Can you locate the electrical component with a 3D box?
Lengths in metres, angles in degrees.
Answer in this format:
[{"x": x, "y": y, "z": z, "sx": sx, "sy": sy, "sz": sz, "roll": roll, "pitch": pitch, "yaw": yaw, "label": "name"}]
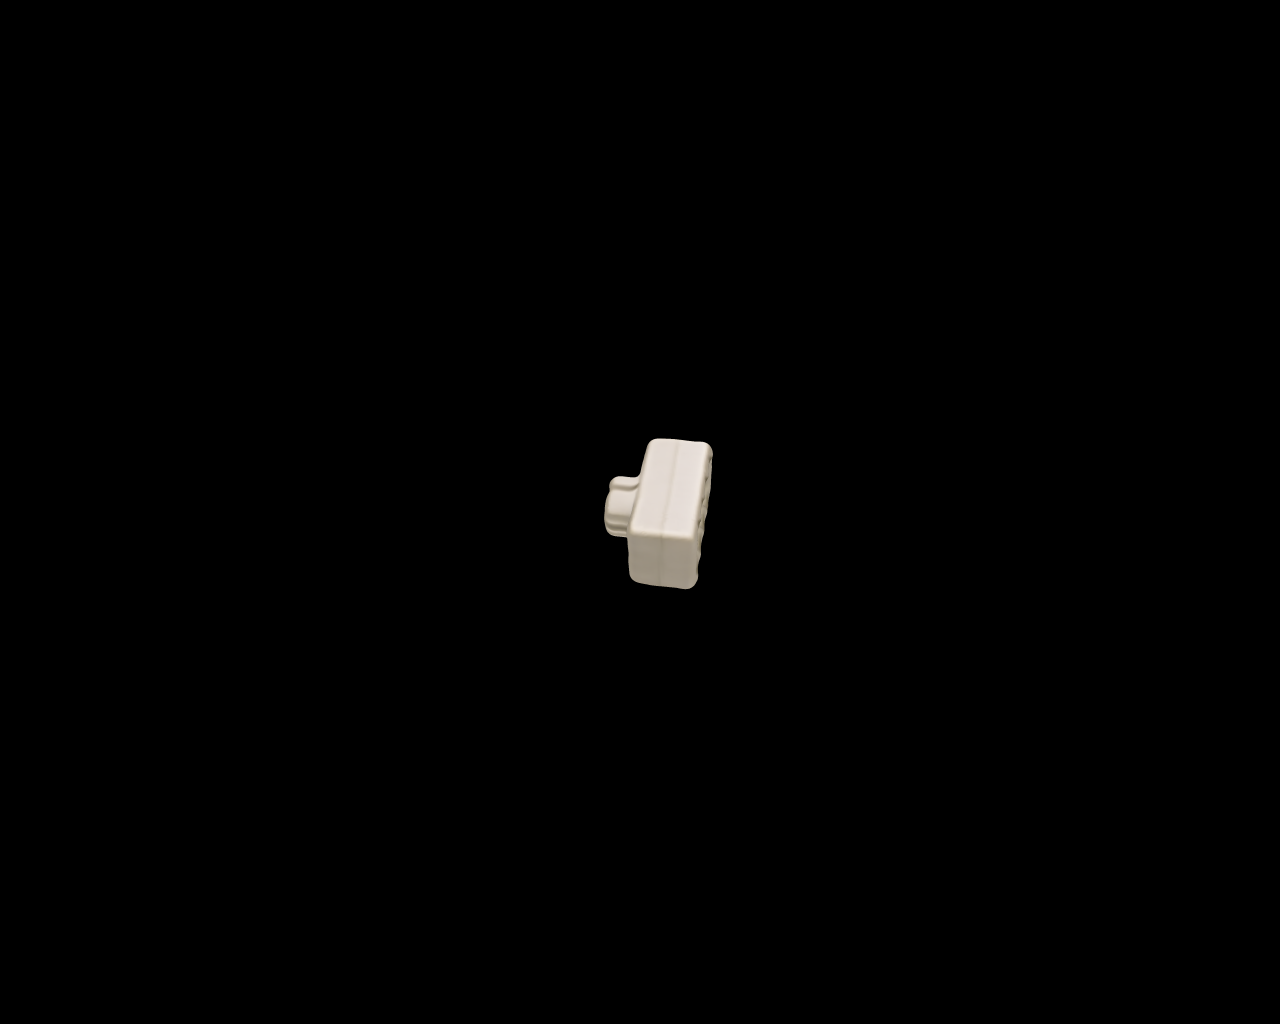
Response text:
[{"x": 0.001, "y": -0.003, "z": 0.650, "sx": 0.076, "sy": 0.083, "sz": 0.047, "roll": 7, "pitch": -43, "yaw": 7, "label": "electrical component"}]
